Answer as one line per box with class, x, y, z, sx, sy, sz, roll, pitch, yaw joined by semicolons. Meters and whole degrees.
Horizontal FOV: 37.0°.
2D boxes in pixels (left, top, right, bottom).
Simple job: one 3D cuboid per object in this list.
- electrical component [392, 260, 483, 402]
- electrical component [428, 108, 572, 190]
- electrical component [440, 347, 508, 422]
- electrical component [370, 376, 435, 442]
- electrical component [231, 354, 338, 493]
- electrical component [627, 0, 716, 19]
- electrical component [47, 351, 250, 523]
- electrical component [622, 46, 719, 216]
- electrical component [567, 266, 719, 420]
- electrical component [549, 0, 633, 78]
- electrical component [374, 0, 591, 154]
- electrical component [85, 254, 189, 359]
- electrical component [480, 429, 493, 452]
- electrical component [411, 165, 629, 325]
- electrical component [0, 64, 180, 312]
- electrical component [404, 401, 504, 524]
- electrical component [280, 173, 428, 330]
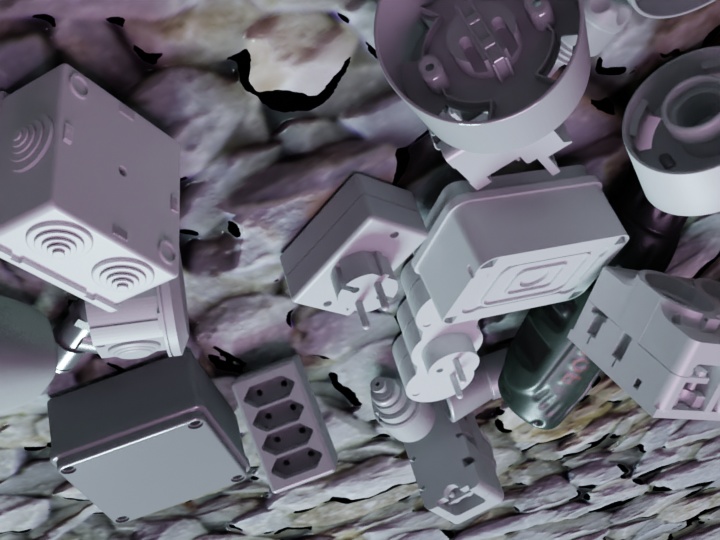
electrical component;0.060;0.053;0.744;0.052;0.073;0.138;-10;143;-11
electrical component;0.077;-0.081;0.606;0.064;0.042;0.081;-30;142;21
electrical component;0.093;0.085;0.829;0.065;0.044;0.044;-20;144;-6
electrical component;0.029;0.102;0.822;0.040;0.040;0.078;-27;143;11
electrical component;-0.051;0.106;0.772;0.047;0.083;0.075;-21;-178;3
electrical component;0.159;-0.174;0.524;0.099;0.064;0.099;-21;156;-10
electrical component;-0.146;0.119;0.754;0.109;0.056;0.108;-20;144;1
electrical component;0.203;-0.078;0.621;0.099;0.099;0.064;-31;136;16
electrical component;0.224;0.045;0.682;0.150;0.089;0.061;7;115;-32
electrical component;0.114;-0.125;0.571;0.035;0.035;0.061;9;138;-32
electrical component;0.061;-0.109;0.521;0.099;0.099;0.064;-26;149;10
electrical component;-0.126;0.011;0.606;0.051;0.080;0.080;-7;142;-7
electrical component;0.085;0.160;0.923;0.040;0.040;0.046;16;136;-38
electrical component;0.096;-0.017;0.666;0.113;0.057;0.078;-10;150;-26
electrical component;-0.132;-0.040;0.522;0.048;0.099;0.100;-22;146;26
electrical component;0.073;0.150;0.862;0.050;0.089;0.056;-31;142;16
electrical component;0.000;0.000;0.648;0.047;0.075;0.083;16;132;-38
